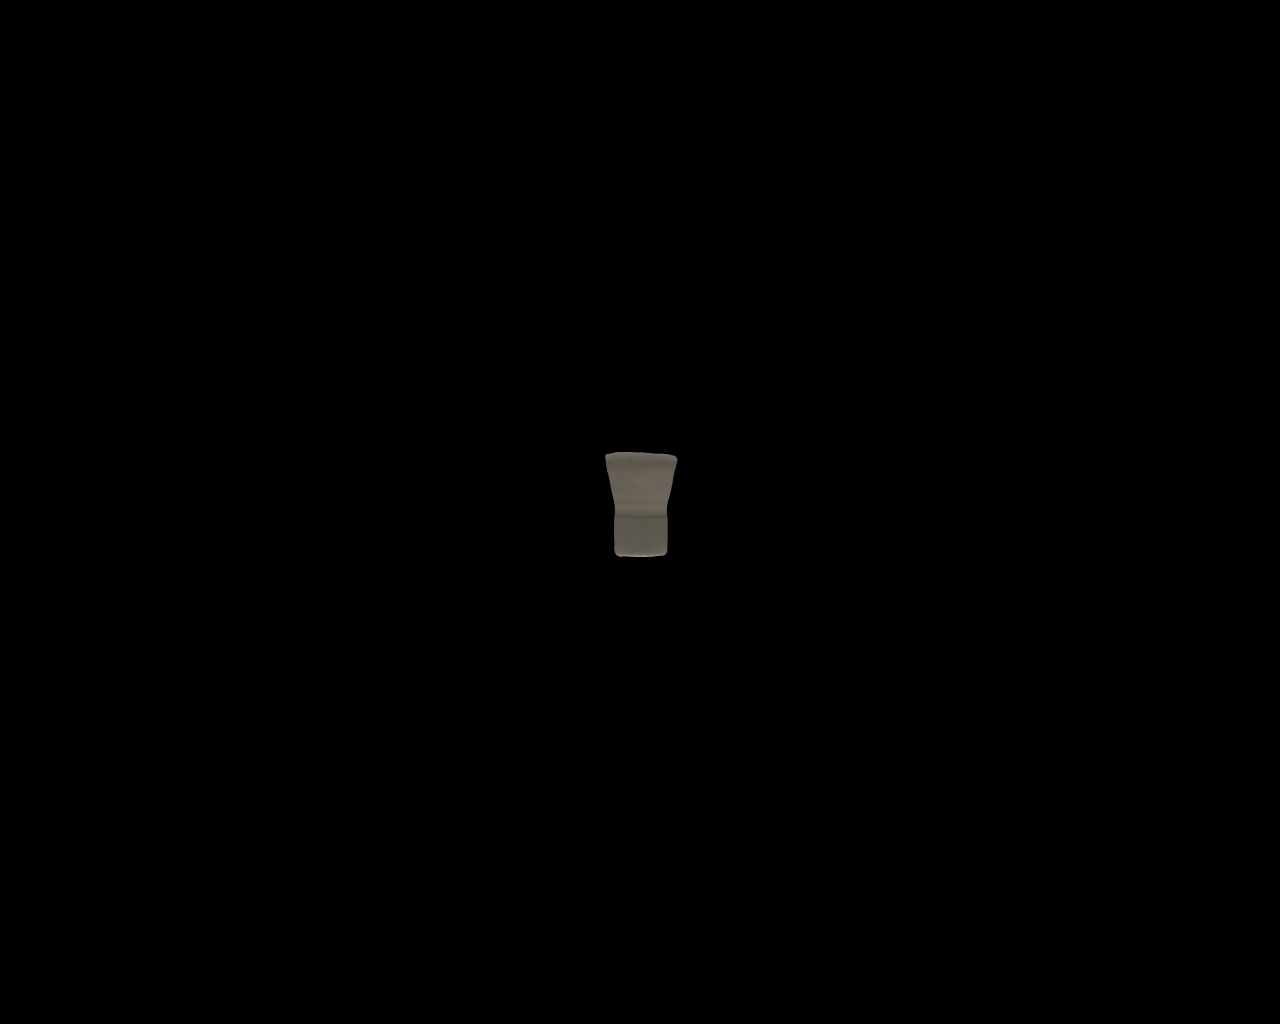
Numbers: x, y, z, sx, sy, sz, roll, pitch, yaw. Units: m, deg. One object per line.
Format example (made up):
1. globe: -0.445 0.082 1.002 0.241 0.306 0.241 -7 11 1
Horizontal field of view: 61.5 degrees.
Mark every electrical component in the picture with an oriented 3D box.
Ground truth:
1. electrical component: 0.001 -0.003 0.650 0.044 0.065 0.044 0 0 0
